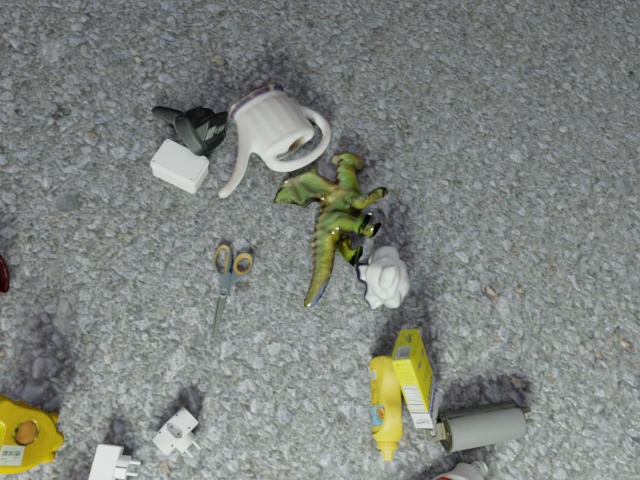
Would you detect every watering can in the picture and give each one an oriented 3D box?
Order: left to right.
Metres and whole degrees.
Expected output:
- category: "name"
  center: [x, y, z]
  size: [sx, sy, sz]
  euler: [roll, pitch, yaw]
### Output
- category: "watering can"
  center: [-0.135, -0.245, 1.210]
  size: [0.352, 0.102, 0.226]
  euler: [-31, 76, -29]

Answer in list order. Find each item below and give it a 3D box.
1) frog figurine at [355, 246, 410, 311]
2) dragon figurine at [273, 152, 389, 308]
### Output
- category: "frog figurine"
  center: [0.147, 0.075, 1.108]
  size: [0.122, 0.156, 0.140]
  euler: [8, 67, -10]
- category: "dragon figurine"
  center: [0.004, -0.060, 1.188]
  size: [0.244, 0.119, 0.417]
  euler: [29, 62, 20]
